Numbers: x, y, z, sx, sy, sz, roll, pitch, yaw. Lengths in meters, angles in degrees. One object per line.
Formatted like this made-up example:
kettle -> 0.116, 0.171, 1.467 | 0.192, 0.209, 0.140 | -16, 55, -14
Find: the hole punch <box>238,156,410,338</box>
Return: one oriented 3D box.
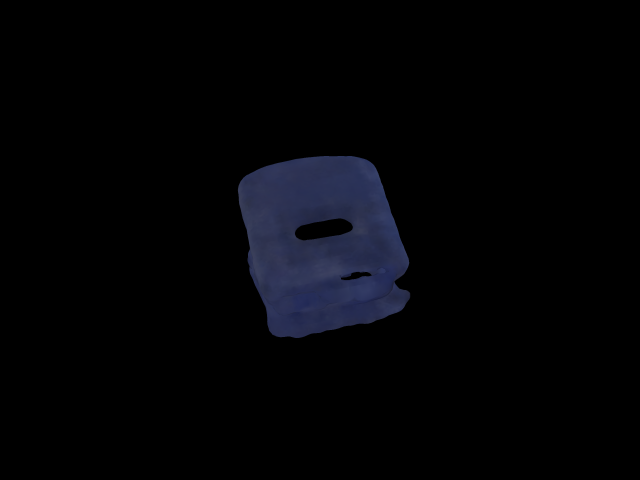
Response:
hole punch -> 0.004, 0.001, 0.400 | 0.109, 0.091, 0.101 | -11, 39, -14
